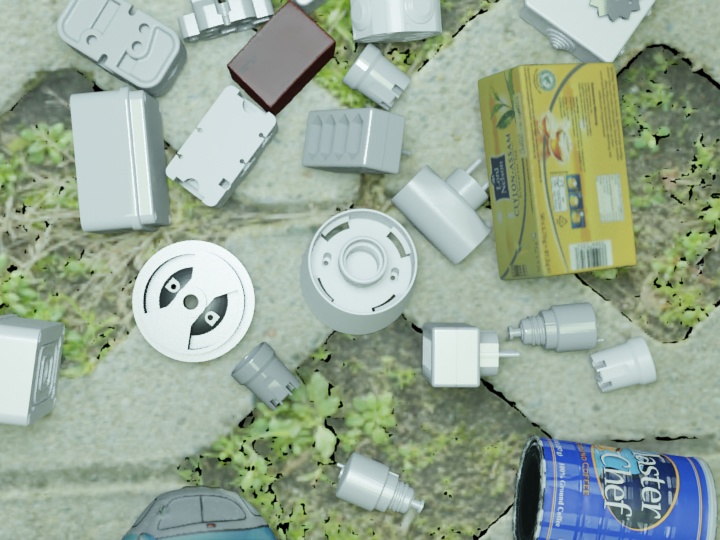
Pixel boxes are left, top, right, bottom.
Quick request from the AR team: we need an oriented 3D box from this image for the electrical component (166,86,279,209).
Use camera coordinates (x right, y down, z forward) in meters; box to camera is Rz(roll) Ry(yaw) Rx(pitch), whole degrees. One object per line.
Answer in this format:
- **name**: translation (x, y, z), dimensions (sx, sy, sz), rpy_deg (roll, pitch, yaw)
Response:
- **electrical component**: translation (-0.112, -0.099, 0.888), dimensions (0.050, 0.056, 0.089), rpy_deg (36, 89, -1)

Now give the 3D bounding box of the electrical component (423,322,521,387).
- **electrical component**: translation (0.093, 0.068, 0.881), dimensions (0.076, 0.083, 0.047), rpy_deg (0, 90, -2)

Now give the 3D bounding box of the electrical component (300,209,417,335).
- **electrical component**: translation (0.000, 0.000, 0.900), dimensions (0.099, 0.064, 0.099), rpy_deg (1, 76, -5)

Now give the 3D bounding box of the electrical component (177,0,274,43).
- **electrical component**: translation (-0.115, -0.227, 0.888), dimensions (0.078, 0.058, 0.057), rpy_deg (-15, 93, -2)

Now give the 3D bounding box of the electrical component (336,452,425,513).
- **electrical component**: translation (0.016, 0.183, 0.900), dimensions (0.078, 0.040, 0.040), rpy_deg (23, 89, -2)

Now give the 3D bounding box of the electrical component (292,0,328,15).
- **electrical component**: translation (-0.036, -0.287, 0.891), dimensions (0.109, 0.056, 0.108), rpy_deg (-36, 91, -2)

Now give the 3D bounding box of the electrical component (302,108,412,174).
- **electrical component**: translation (0.008, -0.103, 0.888), dimensions (0.076, 0.083, 0.047), rpy_deg (8, 90, -40)

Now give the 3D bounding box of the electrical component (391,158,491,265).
- **electrical component**: translation (0.080, -0.059, 0.900), dimensions (0.079, 0.044, 0.077), rpy_deg (-45, 91, -1)

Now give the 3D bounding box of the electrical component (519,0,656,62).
- **electrical component**: translation (0.193, -0.228, 0.902), dimensions (0.100, 0.048, 0.099), rpy_deg (35, 89, -2)

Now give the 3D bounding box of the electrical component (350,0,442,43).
- **electrical component**: translation (0.029, -0.216, 0.882), dimensions (0.080, 0.080, 0.051), rpy_deg (-5, 95, -2)

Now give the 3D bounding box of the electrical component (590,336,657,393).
- **electrical component**: translation (0.222, 0.081, 0.908), dimensions (0.046, 0.040, 0.040), rpy_deg (-17, 90, 4)

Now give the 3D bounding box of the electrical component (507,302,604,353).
- **electrical component**: translation (0.164, 0.050, 0.905), dimensions (0.078, 0.040, 0.040), rpy_deg (-5, 90, -2)

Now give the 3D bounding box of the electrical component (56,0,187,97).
- **electrical component**: translation (-0.193, -0.187, 0.884), dimensions (0.095, 0.059, 0.053), rpy_deg (31, 89, -2)

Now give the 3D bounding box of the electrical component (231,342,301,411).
- **electrical component**: translation (-0.078, 0.089, 0.898), dimensions (0.040, 0.040, 0.046), rpy_deg (-44, 97, -1)

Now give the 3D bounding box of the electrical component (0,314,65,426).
- **electrical component**: translation (-0.277, 0.078, 0.854), dimensions (0.057, 0.113, 0.078), rpy_deg (8, 90, -5)

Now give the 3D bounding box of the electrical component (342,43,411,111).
- **electrical component**: translation (0.015, -0.160, 0.901), dimensions (0.046, 0.040, 0.040), rpy_deg (36, 89, -6)

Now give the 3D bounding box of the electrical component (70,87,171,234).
- **electrical component**: translation (-0.193, -0.087, 0.875), dimensions (0.057, 0.078, 0.113), rpy_deg (-5, 90, 1)
